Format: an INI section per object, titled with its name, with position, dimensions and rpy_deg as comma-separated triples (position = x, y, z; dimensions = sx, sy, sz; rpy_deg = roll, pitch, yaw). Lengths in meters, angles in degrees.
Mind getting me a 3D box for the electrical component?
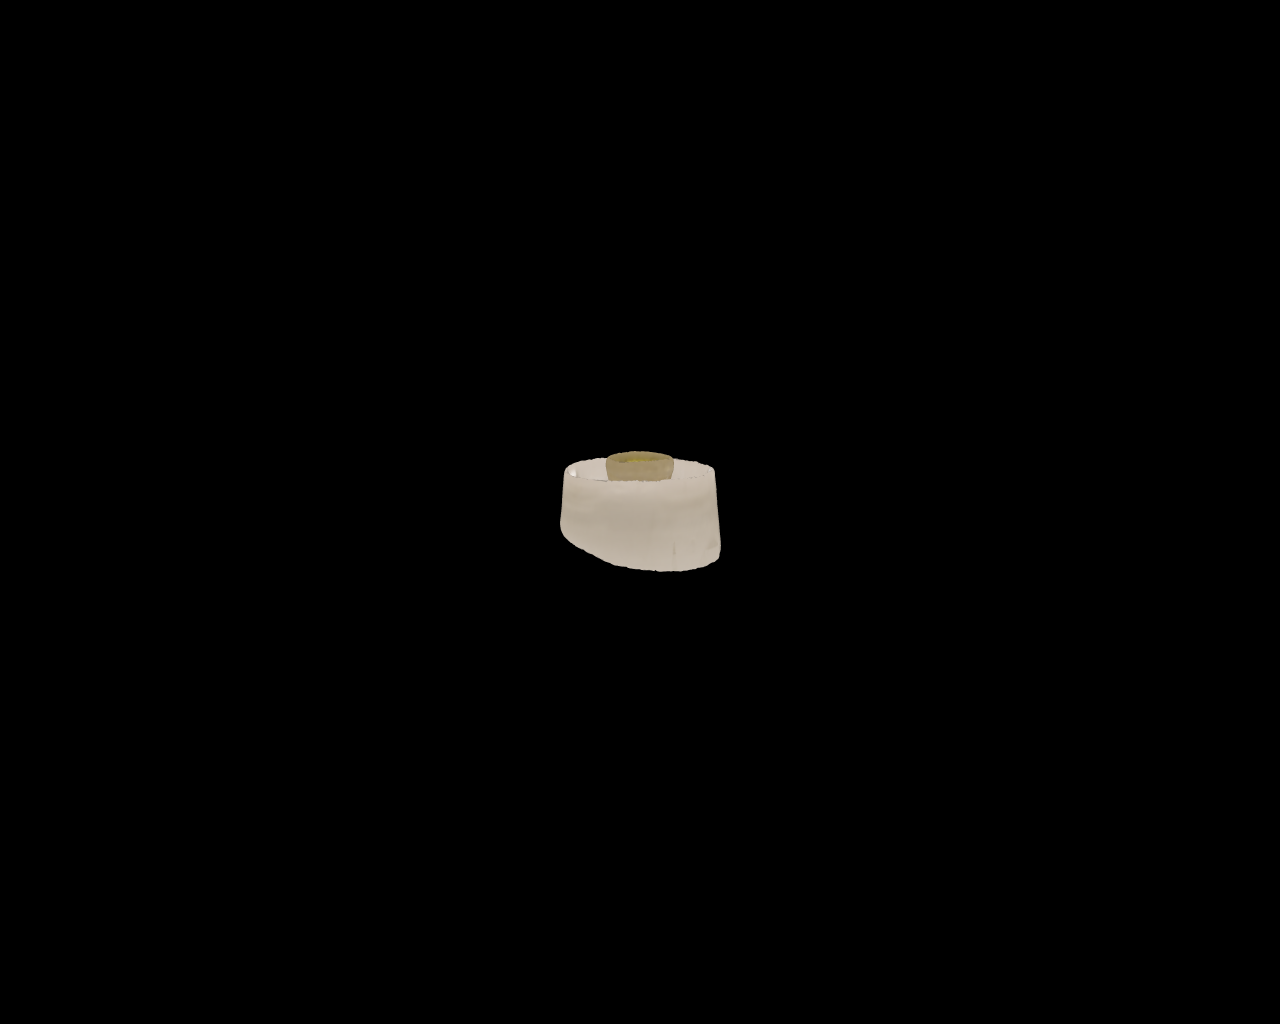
[electrical component]
position = 0.001, -0.003, 0.650
dimensions = 0.099, 0.064, 0.099
rpy_deg = 0, 12, 0
